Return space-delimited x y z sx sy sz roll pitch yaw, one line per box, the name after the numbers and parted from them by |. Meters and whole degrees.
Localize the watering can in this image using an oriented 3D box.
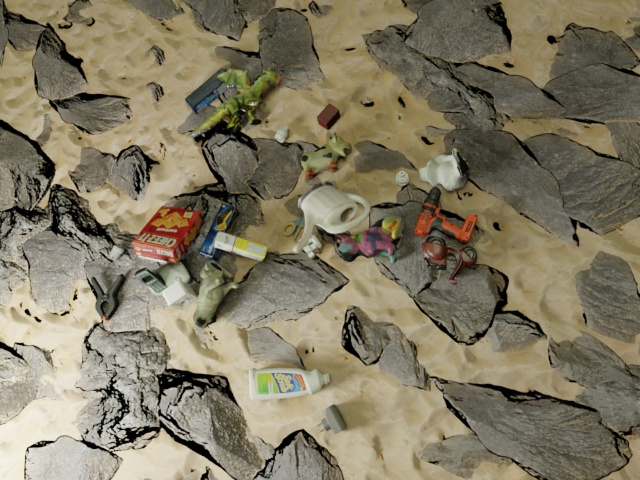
0.005 -0.088 1.740 0.351 0.101 0.227 -27 47 -28 | watering can

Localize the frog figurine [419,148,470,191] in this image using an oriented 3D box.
0.433 -0.231 1.795 0.157 0.123 0.139 -28 74 37 | frog figurine

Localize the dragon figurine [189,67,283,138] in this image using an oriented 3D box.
-0.338 -0.559 2.012 0.410 0.120 0.247 -17 69 1 | dragon figurine
